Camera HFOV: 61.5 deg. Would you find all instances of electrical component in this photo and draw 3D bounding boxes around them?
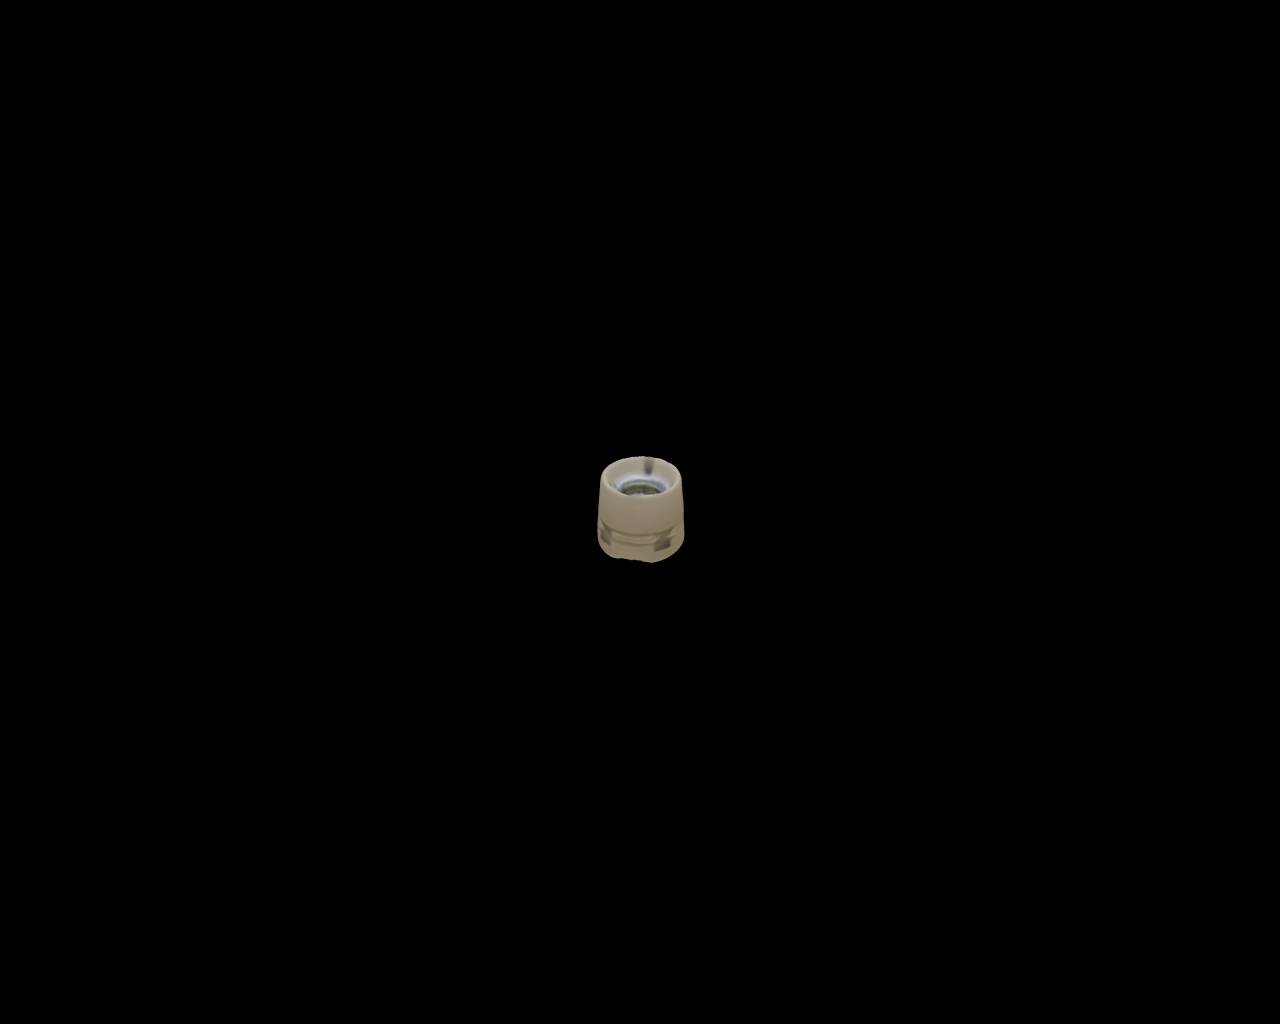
[{"bbox_3d":[0.001,-0.003,0.650,0.055,0.047,0.055,0,34,0],"label":"electrical component"}]
